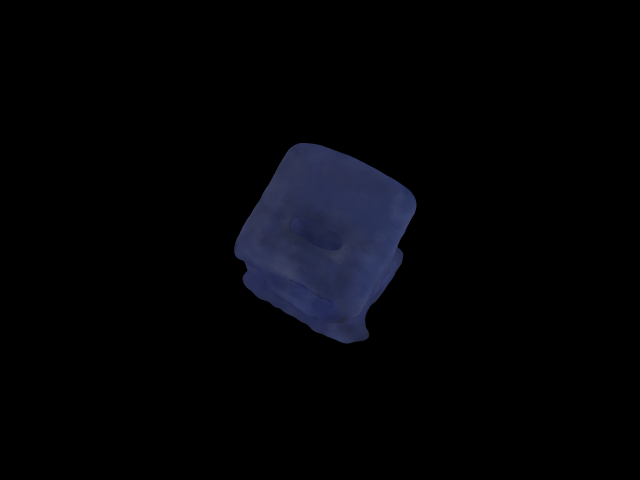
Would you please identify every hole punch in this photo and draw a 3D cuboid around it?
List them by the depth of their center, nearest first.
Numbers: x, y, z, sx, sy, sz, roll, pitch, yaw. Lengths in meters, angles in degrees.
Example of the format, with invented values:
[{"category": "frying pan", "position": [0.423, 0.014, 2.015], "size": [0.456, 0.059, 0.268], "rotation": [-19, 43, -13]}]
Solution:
[{"category": "hole punch", "position": [0.004, 0.001, 0.400], "size": [0.108, 0.091, 0.101], "rotation": [27, 58, 18]}]
